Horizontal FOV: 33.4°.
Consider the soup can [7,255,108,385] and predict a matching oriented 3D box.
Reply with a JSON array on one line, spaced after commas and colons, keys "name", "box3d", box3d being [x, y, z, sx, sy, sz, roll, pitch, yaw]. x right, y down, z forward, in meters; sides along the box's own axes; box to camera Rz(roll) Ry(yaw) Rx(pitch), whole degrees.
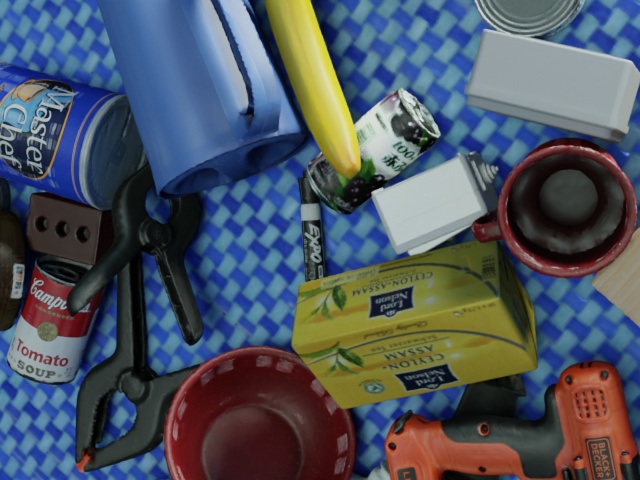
[{"name": "soup can", "box3d": [-0.242, 0.073, 0.980, 0.068, 0.068, 0.102, 25, 105, 17]}]

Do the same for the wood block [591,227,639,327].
[{"name": "wood block", "box3d": [0.293, -0.023, 0.726, 0.091, 0.090, 0.206, 43, 123, 12]}]

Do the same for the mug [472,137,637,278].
[{"name": "mug", "box3d": [0.166, -0.024, 0.765, 0.117, 0.081, 0.093, -21, 98, 19]}]

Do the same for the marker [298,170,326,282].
[{"name": "marker", "box3d": [-0.006, 0.001, 0.907, 0.020, 0.020, 0.121, -2, 95, 21]}]

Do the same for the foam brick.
[{"name": "foam brick", "box3d": [-0.221, -0.012, 0.971, 0.078, 0.051, 0.053, 12, 100, 19]}]

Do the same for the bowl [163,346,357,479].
[{"name": "bowl", "box3d": [-0.053, 0.174, 0.899, 0.162, 0.055, 0.162, 5, 64, -10]}]

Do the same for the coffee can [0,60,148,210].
[{"name": "coffee can", "box3d": [-0.235, -0.093, 0.941, 0.140, 0.102, 0.103, 17, 101, 19]}]

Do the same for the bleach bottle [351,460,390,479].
[{"name": "bleach bottle", "box3d": [0.003, 0.299, 0.914, 0.102, 0.068, 0.251, 36, 104, 12]}]

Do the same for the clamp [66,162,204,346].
[{"name": "clamp", "box3d": [-0.154, 0.002, 0.914, 0.039, 0.120, 0.171, -23, 63, 51]}]

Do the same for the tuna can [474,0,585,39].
[{"name": "tuna can", "box3d": [0.161, -0.196, 0.814, 0.086, 0.033, 0.086, 2, 96, 21]}]

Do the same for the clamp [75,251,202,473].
[{"name": "clamp", "box3d": [-0.168, 0.120, 0.973, 0.164, 0.036, 0.210, 44, 105, 13]}]

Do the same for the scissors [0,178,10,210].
[{"name": "scissors", "box3d": [-0.341, -0.101, 1.027, 0.096, 0.016, 0.202, 5, 97, 19]}]

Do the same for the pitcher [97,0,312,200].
[{"name": "pitcher", "box3d": [-0.105, -0.167, 0.866, 0.149, 0.144, 0.243, -24, 84, 20]}]

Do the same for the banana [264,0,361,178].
[{"name": "banana", "box3d": [-0.011, -0.141, 0.834, 0.037, 0.069, 0.198, -19, 93, 5]}]

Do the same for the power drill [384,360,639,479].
[{"name": "power drill", "box3d": [0.152, 0.191, 0.813, 0.188, 0.057, 0.184, -10, 93, 17]}]
